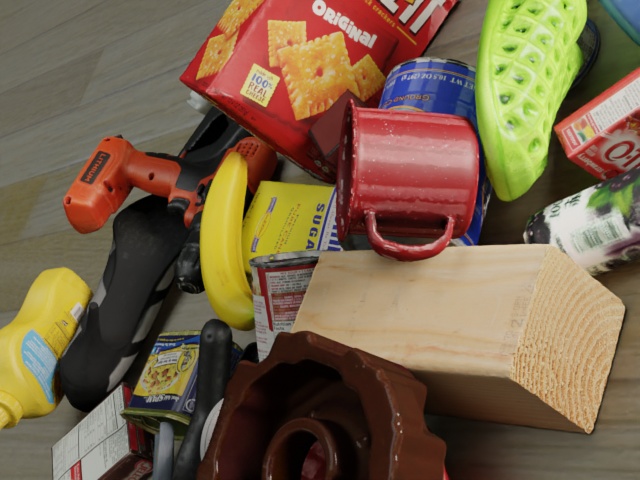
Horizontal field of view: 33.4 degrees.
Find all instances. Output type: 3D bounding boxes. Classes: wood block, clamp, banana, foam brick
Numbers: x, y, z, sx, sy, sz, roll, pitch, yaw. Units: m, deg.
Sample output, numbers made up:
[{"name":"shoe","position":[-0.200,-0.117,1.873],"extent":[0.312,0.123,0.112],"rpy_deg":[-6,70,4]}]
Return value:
[{"name":"wood block","position":[0.084,0.062,0.716],"extent":[0.207,0.090,0.090],"rpy_deg":[-3,60,50]},{"name":"clamp","position":[-0.074,-0.139,1.125],"extent":[0.210,0.036,0.164],"rpy_deg":[-30,41,33]},{"name":"clamp","position":[-0.080,0.150,0.861],"extent":[0.039,0.120,0.171],"rpy_deg":[13,88,25]},{"name":"banana","position":[-0.075,0.010,0.927],"extent":[0.070,0.037,0.198],"rpy_deg":[-32,48,18]},{"name":"foam brick","position":[0.039,-0.078,0.902],"extent":[0.051,0.078,0.053],"rpy_deg":[-45,37,12]}]

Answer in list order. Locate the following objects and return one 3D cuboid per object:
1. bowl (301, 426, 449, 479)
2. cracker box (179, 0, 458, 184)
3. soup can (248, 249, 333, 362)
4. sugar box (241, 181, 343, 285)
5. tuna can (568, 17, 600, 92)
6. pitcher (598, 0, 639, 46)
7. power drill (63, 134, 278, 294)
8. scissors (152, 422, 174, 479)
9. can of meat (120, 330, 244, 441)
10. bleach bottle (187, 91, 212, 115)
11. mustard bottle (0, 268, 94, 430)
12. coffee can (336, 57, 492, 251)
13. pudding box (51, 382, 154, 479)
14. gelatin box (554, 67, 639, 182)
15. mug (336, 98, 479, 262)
[{"name":"bowl","position":[0.033,0.190,0.700],"extent":[0.162,0.055,0.162],"rpy_deg":[-31,41,31]},{"name":"cracker box","position":[0.003,-0.181,0.954],"extent":[0.214,0.164,0.072],"rpy_deg":[-55,36,0]},{"name":"soup can","position":[-0.016,0.062,0.817],"extent":[0.069,0.068,0.102],"rpy_deg":[1,99,51]},{"name":"sugar box","position":[-0.006,0.001,0.916],"extent":[0.177,0.048,0.093],"rpy_deg":[6,70,54]},{"name":"tuna can","position":[0.174,-0.149,0.837],"extent":[0.086,0.033,0.086],"rpy_deg":[-30,42,31]},{"name":"pitcher","position":[0.285,-0.228,0.679],"extent":[0.243,0.149,0.145],"rpy_deg":[-38,50,28]},{"name":"power drill","position":[-0.151,-0.032,1.038],"extent":[0.188,0.057,0.184],"rpy_deg":[9,50,21]},{"name":"scissors","position":[-0.128,0.234,0.853],"extent":[0.096,0.016,0.202],"rpy_deg":[104,166,-44]},{"name":"can of meat","position":[-0.118,0.127,0.936],"extent":[0.102,0.057,0.084],"rpy_deg":[-7,55,48]},{"name":"bleach bottle","position":[-0.058,-0.241,1.171],"extent":[0.251,0.068,0.103],"rpy_deg":[-51,33,10]},{"name":"mustard bottle","position":[-0.284,0.120,1.061],"extent":[0.058,0.096,0.191],"rpy_deg":[-7,34,23]},{"name":"coffee can","position":[0.081,-0.051,0.805],"extent":[0.103,0.102,0.140],"rpy_deg":[-9,55,47]},{"name":"pudding box","position":[-0.202,0.201,0.992],"extent":[0.114,0.039,0.090],"rpy_deg":[-40,37,18]},{"name":"gelatin box","position":[0.204,-0.068,0.681],"extent":[0.073,0.089,0.030],"rpy_deg":[-35,54,26]},{"name":"mug","position":[0.056,-0.034,0.688],"extent":[0.093,0.081,0.117],"rpy_deg":[98,173,-47]}]
